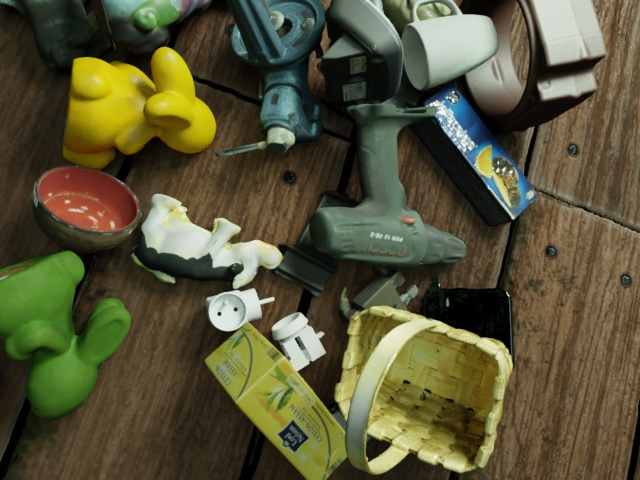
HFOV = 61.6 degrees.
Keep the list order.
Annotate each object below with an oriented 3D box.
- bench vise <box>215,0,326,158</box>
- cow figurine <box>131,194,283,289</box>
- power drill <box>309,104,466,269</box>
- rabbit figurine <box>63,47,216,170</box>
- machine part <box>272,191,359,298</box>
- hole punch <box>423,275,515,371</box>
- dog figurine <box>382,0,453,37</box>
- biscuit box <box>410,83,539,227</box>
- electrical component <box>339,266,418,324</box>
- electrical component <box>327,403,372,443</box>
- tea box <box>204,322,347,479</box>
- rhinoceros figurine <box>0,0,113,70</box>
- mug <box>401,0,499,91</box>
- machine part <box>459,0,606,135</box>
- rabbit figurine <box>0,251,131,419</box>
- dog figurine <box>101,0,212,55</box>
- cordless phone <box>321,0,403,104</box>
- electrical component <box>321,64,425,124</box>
[{"bbox_3d":[-0.060,-0.225,0.624,0.129,0.240,0.223,8,65,21],"label":"bench vise"},{"bbox_3d":[-0.134,0.018,0.643,0.167,0.068,0.098,23,83,-6],"label":"cow figurine"},{"bbox_3d":[0.097,-0.065,0.674,0.232,0.086,0.207,-3,106,-27],"label":"power drill"},{"bbox_3d":[-0.199,-0.153,0.624,0.173,0.162,0.122,12,67,-29],"label":"rabbit figurine"},{"bbox_3d":[-0.001,-0.002,0.694,0.084,0.039,0.139,30,78,-3],"label":"machine part"},{"bbox_3d":[0.196,0.117,0.708,0.116,0.092,0.142,-2,87,22],"label":"hole punch"},{"bbox_3d":[0.084,-0.351,0.739,0.191,0.121,0.172,8,71,0],"label":"dog figurine"},{"bbox_3d":[0.210,-0.116,0.747,0.059,0.063,0.202,-40,93,-16],"label":"biscuit box"},{"bbox_3d":[0.073,0.076,0.700,0.102,0.045,0.078,-47,123,-12],"label":"electrical component"},{"bbox_3d":[0.031,0.235,0.677,0.094,0.021,0.063,-35,91,-15],"label":"electrical component"},{"bbox_3d":[-0.042,0.182,0.595,0.068,0.098,0.169,-42,120,-14],"label":"tea box"},{"bbox_3d":[-0.330,-0.294,0.643,0.112,0.073,0.190,-27,91,-5],"label":"rhinoceros figurine"},{"bbox_3d":[0.163,-0.253,0.681,0.107,0.081,0.109,-15,84,-9],"label":"mug"},{"bbox_3d":[0.261,-0.254,0.706,0.087,0.201,0.201,-13,86,-11],"label":"machine part"},{"bbox_3d":[-0.292,0.105,0.589,0.159,0.121,0.170,-23,106,-22],"label":"rabbit figurine"},{"bbox_3d":[-0.154,-0.309,0.640,0.219,0.192,0.108,-19,131,-13],"label":"dog figurine"},{"bbox_3d":[0.047,-0.266,0.629,0.089,0.146,0.184,-2,79,5],"label":"cordless phone"},{"bbox_3d":[0.082,-0.213,0.733,0.115,0.058,0.134,35,76,-9],"label":"electrical component"}]
